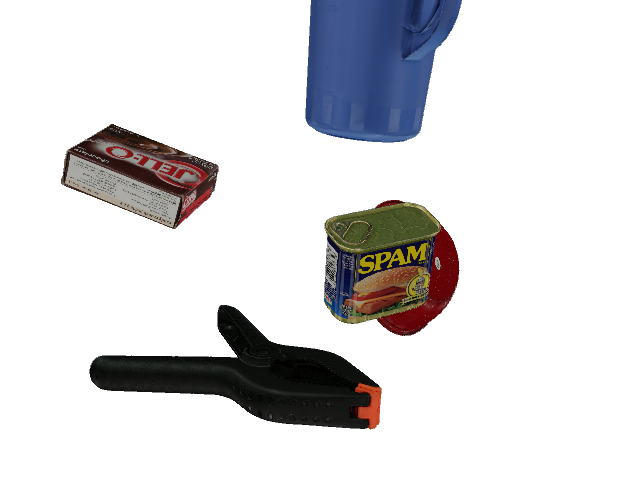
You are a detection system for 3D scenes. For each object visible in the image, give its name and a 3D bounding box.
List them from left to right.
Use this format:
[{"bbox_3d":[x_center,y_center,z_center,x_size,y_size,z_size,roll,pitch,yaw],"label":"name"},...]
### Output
[{"bbox_3d":[-0.158,-0.058,0.944,0.113,0.039,0.090,20,24,7],"label":"pudding box"},{"bbox_3d":[-0.044,0.095,0.808,0.210,0.036,0.164,10,19,24],"label":"clamp"},{"bbox_3d":[0.053,0.021,0.965,0.102,0.084,0.057,-12,36,-22],"label":"can of meat"},{"bbox_3d":[0.057,-0.213,0.948,0.145,0.243,0.149,8,15,7],"label":"pitcher"},{"bbox_3d":[0.114,0.029,1.242,0.055,0.162,0.161,-9,-6,40],"label":"bowl"}]
